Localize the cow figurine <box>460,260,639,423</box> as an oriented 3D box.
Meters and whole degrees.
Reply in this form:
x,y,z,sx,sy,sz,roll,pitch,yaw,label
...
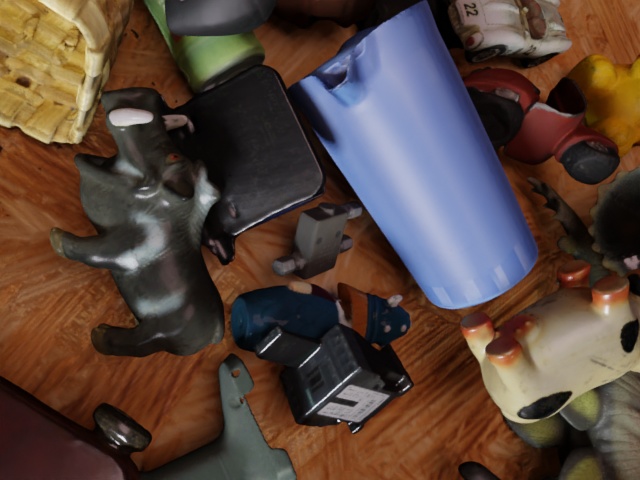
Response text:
x,y,z,sx,sy,sz,roll,pitch,yaw,label
0.227,0.086,0.446,0.195,0.086,0.127,-26,111,-6,cow figurine

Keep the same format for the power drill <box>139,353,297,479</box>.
x,y,z,sx,sy,sz,roll,pitch,yaw,label
-0.132,0.160,0.367,0.207,0.086,0.232,-27,84,-28,power drill

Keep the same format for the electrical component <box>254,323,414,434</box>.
x,y,z,sx,sy,sz,roll,pitch,yaw,label
0.008,0.104,0.415,0.075,0.048,0.119,-43,135,15,electrical component

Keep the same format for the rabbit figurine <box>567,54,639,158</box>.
x,y,z,sx,sy,sz,roll,pitch,yaw,label
0.392,-0.161,0.590,0.162,0.173,0.122,0,78,-18,rabbit figurine

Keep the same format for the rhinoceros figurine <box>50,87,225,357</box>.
x,y,z,sx,sy,sz,roll,pitch,yaw,label
-0.120,-0.009,0.377,0.112,0.073,0.190,-13,92,17,rhinoceros figurine

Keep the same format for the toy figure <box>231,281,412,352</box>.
x,y,z,sx,sy,sz,roll,pitch,yaw,label
0.005,0.065,0.453,0.154,0.064,0.058,3,45,-26,toy figure

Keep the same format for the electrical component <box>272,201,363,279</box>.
x,y,z,sx,sy,sz,roll,pitch,yaw,label
-0.001,-0.001,0.455,0.094,0.021,0.063,-20,133,-44,electrical component

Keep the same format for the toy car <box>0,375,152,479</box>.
x,y,z,sx,sy,sz,roll,pitch,yaw,label
-0.197,0.105,0.310,0.202,0.053,0.089,31,64,-1,toy car

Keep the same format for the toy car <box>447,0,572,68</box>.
x,y,z,sx,sy,sz,roll,pitch,yaw,label
0.202,-0.228,0.566,0.202,0.056,0.073,-13,86,-42,toy car

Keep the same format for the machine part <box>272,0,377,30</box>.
x,y,z,sx,sy,sz,roll,pitch,yaw,label
-0.002,-0.276,0.486,0.179,0.056,0.179,2,74,-6,machine part

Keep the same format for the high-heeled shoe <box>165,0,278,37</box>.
x,y,z,sx,sy,sz,roll,pitch,yaw,label
-0.079,-0.261,0.412,0.145,0.086,0.249,-27,65,4,high-heeled shoe

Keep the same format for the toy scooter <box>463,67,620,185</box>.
x,y,z,sx,sy,sz,roll,pitch,yaw,label
0.221,-0.135,0.562,0.184,0.075,0.135,22,49,-1,toy scooter

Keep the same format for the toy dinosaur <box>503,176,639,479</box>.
x,y,z,sx,sy,sz,roll,pitch,yaw,label
0.289,0.165,0.532,0.198,0.105,0.471,2,74,-18,toy dinosaur

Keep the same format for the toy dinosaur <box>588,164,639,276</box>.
x,y,z,sx,sy,sz,roll,pitch,yaw,label
0.399,-0.025,0.585,0.192,0.131,0.405,50,33,5,toy dinosaur

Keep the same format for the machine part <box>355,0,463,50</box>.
x,y,z,sx,sy,sz,roll,pitch,yaw,label
0.098,-0.233,0.552,0.139,0.039,0.084,-6,89,-25,machine part

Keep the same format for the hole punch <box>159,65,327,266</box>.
x,y,z,sx,sy,sz,roll,pitch,yaw,label
-0.061,-0.066,0.442,0.116,0.092,0.142,-24,94,6,hole punch
